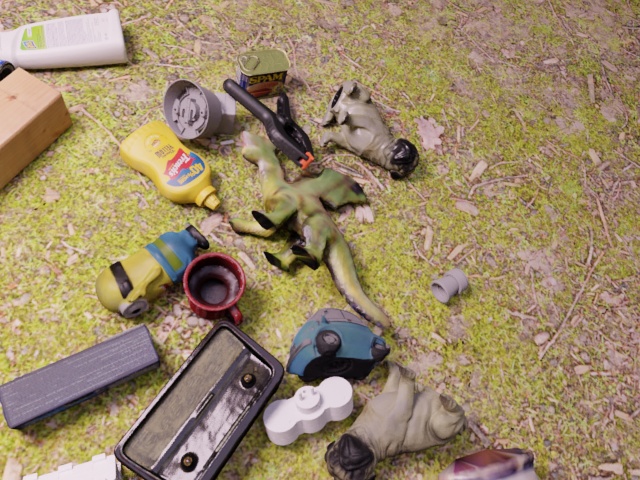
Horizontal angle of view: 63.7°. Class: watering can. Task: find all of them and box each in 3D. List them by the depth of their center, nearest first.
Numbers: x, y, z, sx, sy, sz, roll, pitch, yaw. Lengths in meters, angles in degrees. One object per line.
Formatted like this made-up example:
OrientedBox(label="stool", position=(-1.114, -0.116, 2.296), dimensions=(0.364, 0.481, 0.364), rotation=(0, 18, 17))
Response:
OrientedBox(label="watering can", position=(0.228, 0.429, 0.729), dimensions=(0.348, 0.102, 0.228), rotation=(-6, 66, -18))

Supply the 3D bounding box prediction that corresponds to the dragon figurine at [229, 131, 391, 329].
OrientedBox(label="dragon figurine", position=(0.003, -0.046, 0.908), dimensions=(0.411, 0.119, 0.247), rotation=(38, 54, 5))
